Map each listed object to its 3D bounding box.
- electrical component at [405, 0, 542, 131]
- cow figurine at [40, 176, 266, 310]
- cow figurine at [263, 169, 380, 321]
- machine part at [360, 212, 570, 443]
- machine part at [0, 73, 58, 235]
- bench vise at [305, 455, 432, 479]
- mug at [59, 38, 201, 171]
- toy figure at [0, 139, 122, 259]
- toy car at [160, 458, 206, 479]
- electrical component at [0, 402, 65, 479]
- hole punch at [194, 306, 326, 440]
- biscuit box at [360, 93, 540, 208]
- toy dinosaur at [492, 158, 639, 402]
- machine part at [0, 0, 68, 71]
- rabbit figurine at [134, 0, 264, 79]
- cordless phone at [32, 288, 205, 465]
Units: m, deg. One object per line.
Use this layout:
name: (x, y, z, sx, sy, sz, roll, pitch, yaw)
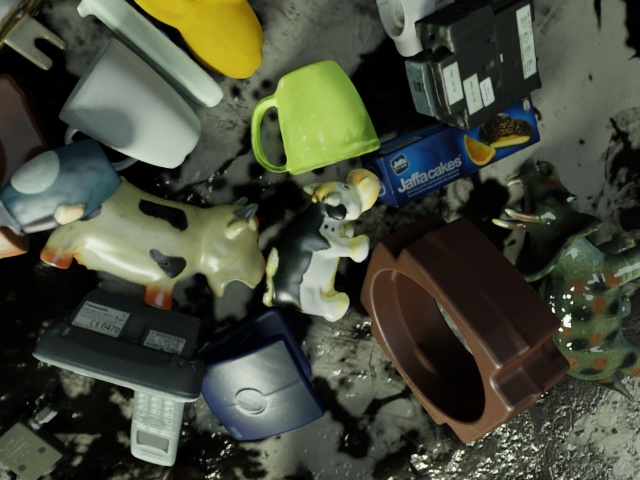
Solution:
electrical component: (0.153, -0.181, 0.544, 0.134, 0.058, 0.114, -30, 122, -14)
cow figurine: (-0.142, -0.004, 0.510, 0.195, 0.085, 0.127, 25, 92, -18)
cow figurine: (-0.002, -0.003, 0.563, 0.098, 0.068, 0.167, 16, 95, -27)
machine part: (0.136, 0.088, 0.549, 0.087, 0.202, 0.200, -28, 154, -20)
machine part: (-0.309, -0.068, 0.448, 0.179, 0.056, 0.179, -4, 102, -19)
bench vise: (0.029, 0.350, 0.623, 0.241, 0.129, 0.223, -24, 108, -8)
mug: (-0.169, -0.104, 0.483, 0.107, 0.081, 0.109, 32, 106, -29)
toy figure: (-0.234, -0.024, 0.419, 0.154, 0.064, 0.057, -35, 120, -13)
toy car: (-0.165, 0.332, 0.562, 0.053, 0.089, 0.202, 17, 94, -24)
electrical component: (-0.286, 0.205, 0.528, 0.094, 0.021, 0.063, -43, 112, -9)
hole punch: (-0.065, 0.148, 0.566, 0.116, 0.092, 0.142, -30, 113, -9)
biscuit box: (0.148, -0.104, 0.608, 0.203, 0.059, 0.062, -25, 108, -14)
toy dinosaur: (0.339, 0.096, 0.695, 0.192, 0.131, 0.404, -18, 111, -3)
machine part: (-0.308, -0.221, 0.406, 0.243, 0.079, 0.079, 36, 87, -22)
rabbit figurine: (-0.090, -0.230, 0.470, 0.162, 0.122, 0.173, -4, 121, -17)
cordless phone: (-0.191, 0.150, 0.525, 0.147, 0.089, 0.184, 16, 126, -2)
